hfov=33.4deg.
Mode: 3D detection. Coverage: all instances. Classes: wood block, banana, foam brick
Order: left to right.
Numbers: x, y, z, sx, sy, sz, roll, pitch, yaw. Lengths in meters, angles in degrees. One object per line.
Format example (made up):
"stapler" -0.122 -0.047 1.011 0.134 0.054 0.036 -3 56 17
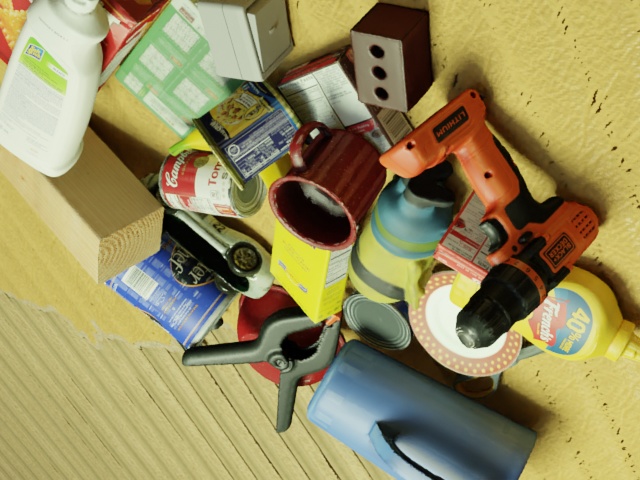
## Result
"wood block" -0.282 -0.060 1.248 0.206 0.090 0.090 45 147 20
"banana" -0.074 -0.084 1.102 0.198 0.069 0.037 27 174 41
"foam brick" 0.063 -0.159 0.933 0.053 0.051 0.078 17 139 27

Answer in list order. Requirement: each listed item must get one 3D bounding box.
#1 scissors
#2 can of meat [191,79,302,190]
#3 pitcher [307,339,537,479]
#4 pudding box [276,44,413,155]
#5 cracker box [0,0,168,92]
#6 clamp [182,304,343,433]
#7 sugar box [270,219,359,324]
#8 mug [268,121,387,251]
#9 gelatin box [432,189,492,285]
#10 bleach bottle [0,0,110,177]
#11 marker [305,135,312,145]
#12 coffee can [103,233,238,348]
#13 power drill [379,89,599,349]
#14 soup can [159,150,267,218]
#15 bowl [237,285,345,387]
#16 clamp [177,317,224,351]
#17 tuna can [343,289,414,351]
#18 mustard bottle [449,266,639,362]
"scissors" 0.187 0.118 1.155 0.096 0.016 0.202 37 144 1
"can of meat" -0.068 -0.108 1.037 0.057 0.084 0.102 54 179 -34
"pitcher" 0.109 0.217 1.197 0.243 0.145 0.149 30 156 7
"pudding box" 0.024 -0.123 1.016 0.090 0.039 0.113 -11 120 47
"cracker box" -0.271 -0.243 1.108 0.164 0.072 0.214 44 143 -9
"clamp" -0.055 0.133 1.261 0.164 0.036 0.210 32 124 -14
"sugar box" -0.008 0.001 1.148 0.093 0.048 0.176 47 152 28
"mug" 0.006 -0.059 0.995 0.093 0.081 0.117 2 135 39
"gelatin box" 0.158 -0.003 0.988 0.073 0.089 0.030 31 157 9
"bleach bottle" -0.260 -0.167 1.070 0.102 0.068 0.251 34 142 -7
"marker" -0.040 -0.117 1.092 0.121 0.020 0.020 24 141 19
"coffee can" -0.183 0.057 1.327 0.140 0.102 0.103 38 144 1
"power drill" 0.137 -0.022 0.924 0.187 0.184 0.057 52 149 -5
"soup can" -0.117 -0.062 1.174 0.102 0.068 0.068 9 135 33
"bowl" -0.047 0.132 1.336 0.162 0.055 0.162 22 141 19
"clamp" -0.208 0.093 1.443 0.171 0.039 0.120 36 138 12
"tuna can" 0.071 0.083 1.200 0.086 0.033 0.086 23 141 20
"mustard bottle" 0.225 0.064 1.029 0.192 0.058 0.096 28 130 12
